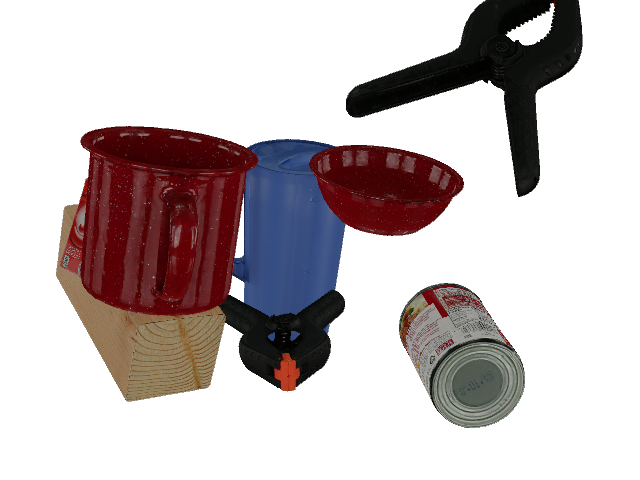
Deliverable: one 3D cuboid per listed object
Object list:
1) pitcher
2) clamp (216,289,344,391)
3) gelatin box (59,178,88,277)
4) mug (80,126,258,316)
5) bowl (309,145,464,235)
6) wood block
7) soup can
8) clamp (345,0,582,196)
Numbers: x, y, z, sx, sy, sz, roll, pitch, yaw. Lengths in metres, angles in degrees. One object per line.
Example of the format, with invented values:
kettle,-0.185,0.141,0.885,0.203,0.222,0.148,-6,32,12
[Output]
pitcher,-0.044,0.005,1.299,0.149,0.243,0.144,18,25,28
clamp,-0.042,0.083,0.946,0.120,0.039,0.171,-6,16,7
gelatin box,-0.152,0.001,0.803,0.089,0.073,0.030,25,10,36
mug,-0.081,-0.007,0.560,0.093,0.081,0.117,3,18,-20
bowl,0.066,-0.048,1.111,0.162,0.055,0.162,6,23,-3
wood block,-0.182,0.053,1.052,0.090,0.091,0.206,-5,35,-32
soup can,0.099,0.080,0.760,0.068,0.068,0.102,0,19,-8
clamp,0.145,-0.129,0.821,0.165,0.209,0.036,37,-22,28
